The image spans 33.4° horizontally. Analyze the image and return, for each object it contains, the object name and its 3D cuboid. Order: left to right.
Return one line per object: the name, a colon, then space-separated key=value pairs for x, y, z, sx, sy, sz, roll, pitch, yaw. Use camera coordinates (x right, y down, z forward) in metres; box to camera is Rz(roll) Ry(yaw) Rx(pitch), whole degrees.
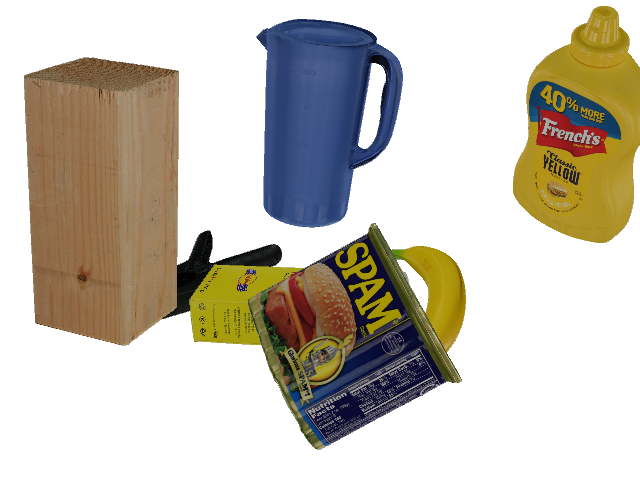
wood block: x=-0.173 y=-0.034 z=0.858 sx=0.091 sy=0.206 sz=0.090 roll=12 pitch=23 yaw=19
clamp: x=-0.125 y=0.039 z=1.213 sx=0.120 sy=0.039 sz=0.171 roll=0 pitch=30 yaw=30
sugar box: x=-0.015 y=0.055 z=0.907 sx=0.176 sy=0.048 sz=0.093 roll=-1 pitch=18 yaw=8
pitcher: x=0.001 y=-0.142 z=1.312 sx=0.144 sy=0.243 sz=0.149 roll=-5 pitch=26 yaw=-23
can of meat: x=0.015 y=0.051 z=0.570 sx=0.084 sy=0.057 sz=0.102 roll=-29 pitch=39 yaw=4
banana: x=0.114 y=0.057 z=1.075 sx=0.070 sy=0.037 sz=0.198 roll=-29 pitch=29 yaw=12
mustard bottle: x=0.201 y=-0.091 z=0.811 sx=0.096 sy=0.192 sz=0.058 roll=34 pitch=54 yaw=31
